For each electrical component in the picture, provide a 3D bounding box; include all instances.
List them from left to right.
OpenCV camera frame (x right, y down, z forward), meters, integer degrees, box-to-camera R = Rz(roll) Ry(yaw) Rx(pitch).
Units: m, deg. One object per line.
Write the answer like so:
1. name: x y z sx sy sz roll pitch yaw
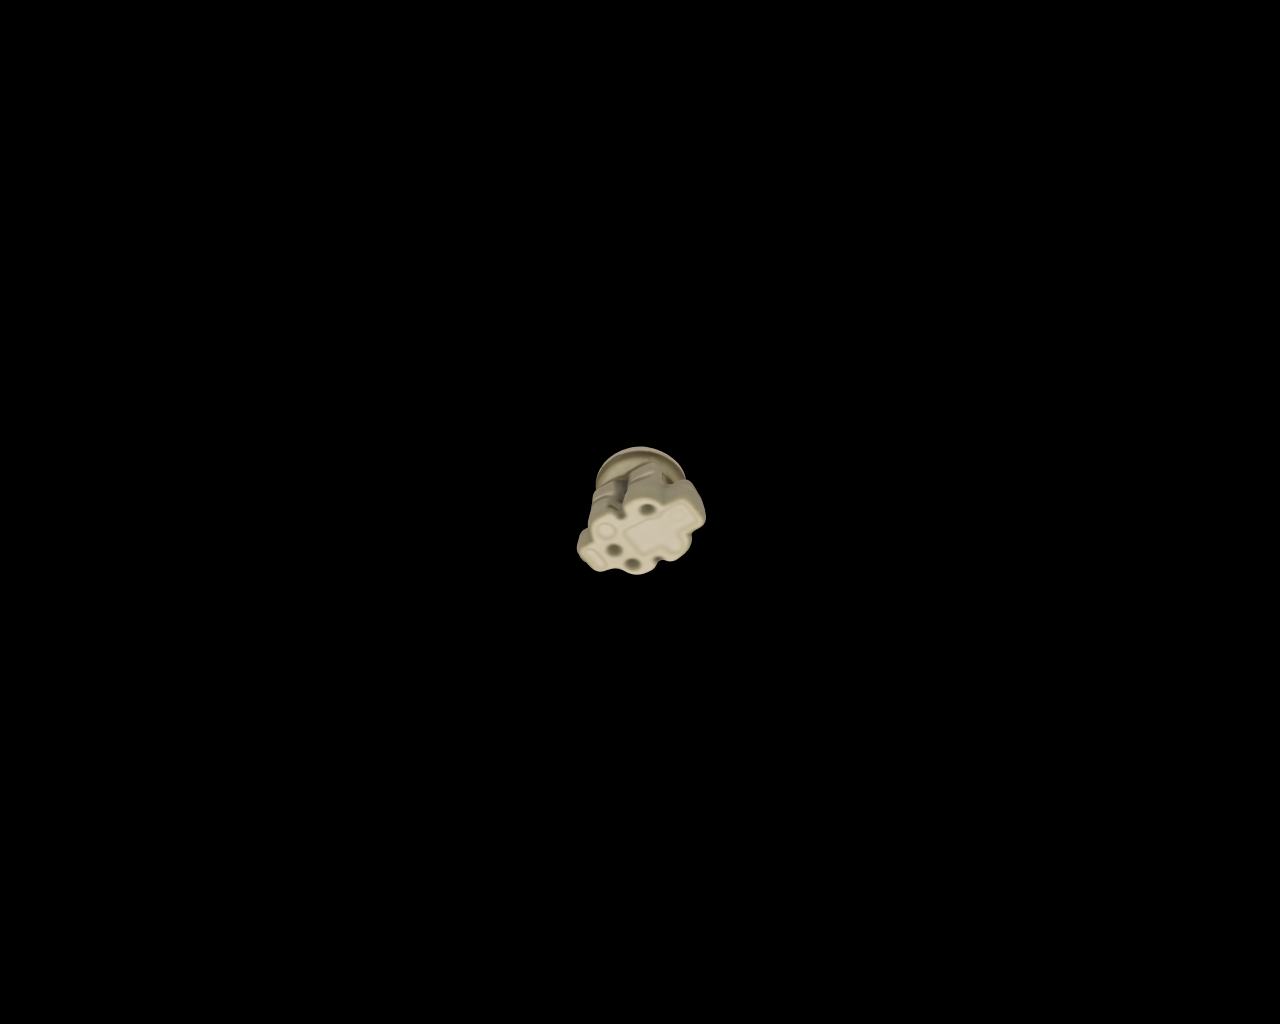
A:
1. electrical component: 0.001 -0.003 0.650 0.078 0.058 0.057 -27 33 19
